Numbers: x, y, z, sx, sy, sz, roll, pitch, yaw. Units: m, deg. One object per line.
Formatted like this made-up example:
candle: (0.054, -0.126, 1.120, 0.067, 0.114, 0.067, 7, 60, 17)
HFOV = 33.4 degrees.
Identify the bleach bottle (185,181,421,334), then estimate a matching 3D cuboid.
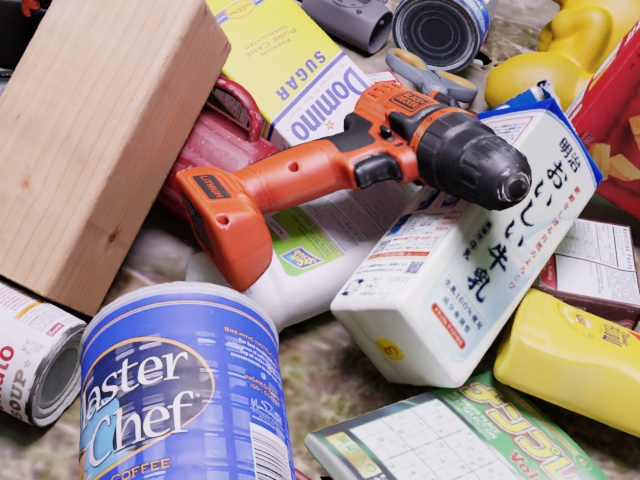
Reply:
bleach bottle: (-0.005, 0.001, 0.747, 0.250, 0.068, 0.103, -25, 53, -30)

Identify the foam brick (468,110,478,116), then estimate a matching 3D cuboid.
foam brick: (0.135, -0.057, 0.847, 0.078, 0.053, 0.051, 28, 44, 19)

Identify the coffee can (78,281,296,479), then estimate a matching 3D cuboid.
coffee can: (-0.063, 0.105, 0.504, 0.102, 0.103, 0.140, 1, 44, -12)

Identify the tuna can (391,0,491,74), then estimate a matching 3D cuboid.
tuna can: (0.109, -0.194, 0.965, 0.086, 0.086, 0.033, 21, 44, 10)

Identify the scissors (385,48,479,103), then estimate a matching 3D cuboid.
scissors: (0.110, -0.119, 0.889, 0.096, 0.016, 0.202, 15, 21, -23)

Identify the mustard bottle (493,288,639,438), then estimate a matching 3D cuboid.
mustard bottle: (0.211, 0.095, 0.687, 0.192, 0.058, 0.096, 22, 18, 8)

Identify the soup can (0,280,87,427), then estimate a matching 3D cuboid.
soup can: (-0.194, 0.060, 0.635, 0.102, 0.068, 0.068, 24, 43, 13)

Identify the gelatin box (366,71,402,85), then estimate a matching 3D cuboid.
gelatin box: (0.044, -0.105, 0.896, 0.073, 0.030, 0.089, -11, 44, -22)

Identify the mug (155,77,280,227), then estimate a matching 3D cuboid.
mug: (-0.076, -0.060, 0.761, 0.081, 0.117, 0.093, 33, 29, 16)

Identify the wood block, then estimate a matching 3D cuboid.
wood block: (-0.148, -0.066, 0.685, 0.090, 0.091, 0.206, 24, 82, 13)

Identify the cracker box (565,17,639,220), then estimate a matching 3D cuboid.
cracker box: (0.298, -0.070, 0.776, 0.213, 0.164, 0.072, 32, 46, 0)

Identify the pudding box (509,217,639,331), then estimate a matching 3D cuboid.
pudding box: (0.174, 0.021, 0.781, 0.113, 0.039, 0.090, 11, 41, -1)

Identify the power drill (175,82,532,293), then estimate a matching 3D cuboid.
power drill: (0.016, -0.034, 0.664, 0.187, 0.057, 0.185, -22, 26, -14)

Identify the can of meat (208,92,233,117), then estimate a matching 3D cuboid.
can of meat: (-0.052, -0.130, 0.884, 0.102, 0.057, 0.084, 2, 41, -10)

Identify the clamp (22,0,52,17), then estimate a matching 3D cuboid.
clamp: (-0.166, -0.224, 0.864, 0.171, 0.039, 0.120, -16, 49, -26)

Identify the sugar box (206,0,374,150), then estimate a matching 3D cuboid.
sugar box: (-0.034, -0.129, 0.811, 0.093, 0.048, 0.176, -35, 71, -27)

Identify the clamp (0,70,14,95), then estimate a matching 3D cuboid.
clamp: (-0.209, -0.111, 0.809, 0.210, 0.036, 0.164, -1, 14, -7)

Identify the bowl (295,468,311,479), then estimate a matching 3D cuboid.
bowl: (-0.061, 0.182, 0.540, 0.162, 0.055, 0.162, 6, 42, -6)
